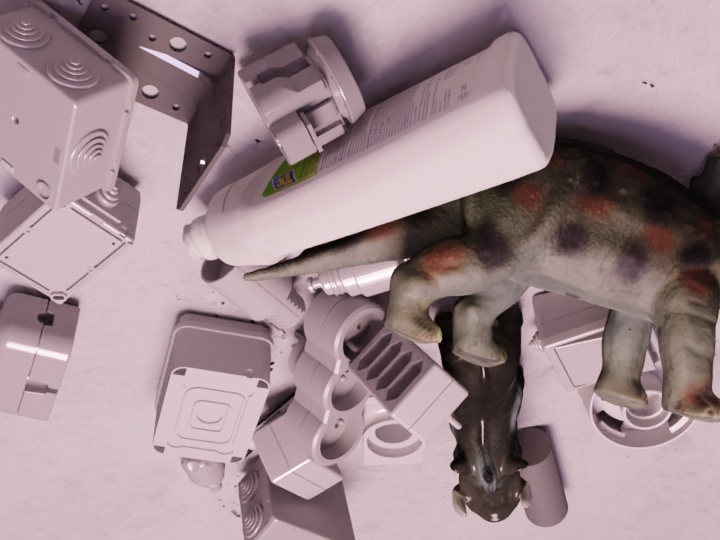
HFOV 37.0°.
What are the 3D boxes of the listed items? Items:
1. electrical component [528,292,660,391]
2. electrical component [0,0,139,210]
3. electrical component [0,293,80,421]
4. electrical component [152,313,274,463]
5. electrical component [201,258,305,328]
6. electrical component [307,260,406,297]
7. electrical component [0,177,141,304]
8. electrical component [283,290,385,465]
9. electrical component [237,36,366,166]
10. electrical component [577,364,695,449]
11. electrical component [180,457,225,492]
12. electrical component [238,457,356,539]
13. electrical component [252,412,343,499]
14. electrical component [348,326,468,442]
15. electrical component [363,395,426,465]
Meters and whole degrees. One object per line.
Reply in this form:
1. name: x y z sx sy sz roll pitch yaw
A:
1. electrical component: 0.175 0.049 0.817 0.096 0.061 0.061 -20 132 16
2. electrical component: -0.185 -0.096 0.635 0.100 0.048 0.099 38 132 15
3. electrical component: -0.254 0.065 0.814 0.059 0.053 0.095 15 131 -17
4. electrical component: -0.117 0.094 0.847 0.078 0.057 0.113 10 133 -13
5. electrical component: -0.072 0.013 0.781 0.043 0.043 0.081 -30 129 24
6. electrical component: 0.000 0.000 0.773 0.078 0.040 0.040 -17 133 13
7. electrical component: -0.191 -0.035 0.714 0.096 0.061 0.062 -35 127 27
8. electrical component: -0.029 0.073 0.826 0.052 0.074 0.138 -8 120 -41
9. electrical component: -0.033 -0.105 0.650 0.057 0.078 0.058 -29 138 -3
10. electrical component: 0.229 0.096 0.881 0.099 0.064 0.099 0 121 1
11. electrical component: -0.134 0.174 0.940 0.035 0.035 0.061 -9 137 5
12. electrical component: -0.057 0.214 0.940 0.100 0.099 0.048 28 114 -27
13. electrical component: -0.036 0.146 0.893 0.076 0.047 0.083 -32 152 5
14. electrical component: 0.045 0.089 0.767 0.047 0.083 0.076 -48 119 -1
15. electrical component: 0.027 0.117 0.878 0.050 0.055 0.089 -2 134 -1
